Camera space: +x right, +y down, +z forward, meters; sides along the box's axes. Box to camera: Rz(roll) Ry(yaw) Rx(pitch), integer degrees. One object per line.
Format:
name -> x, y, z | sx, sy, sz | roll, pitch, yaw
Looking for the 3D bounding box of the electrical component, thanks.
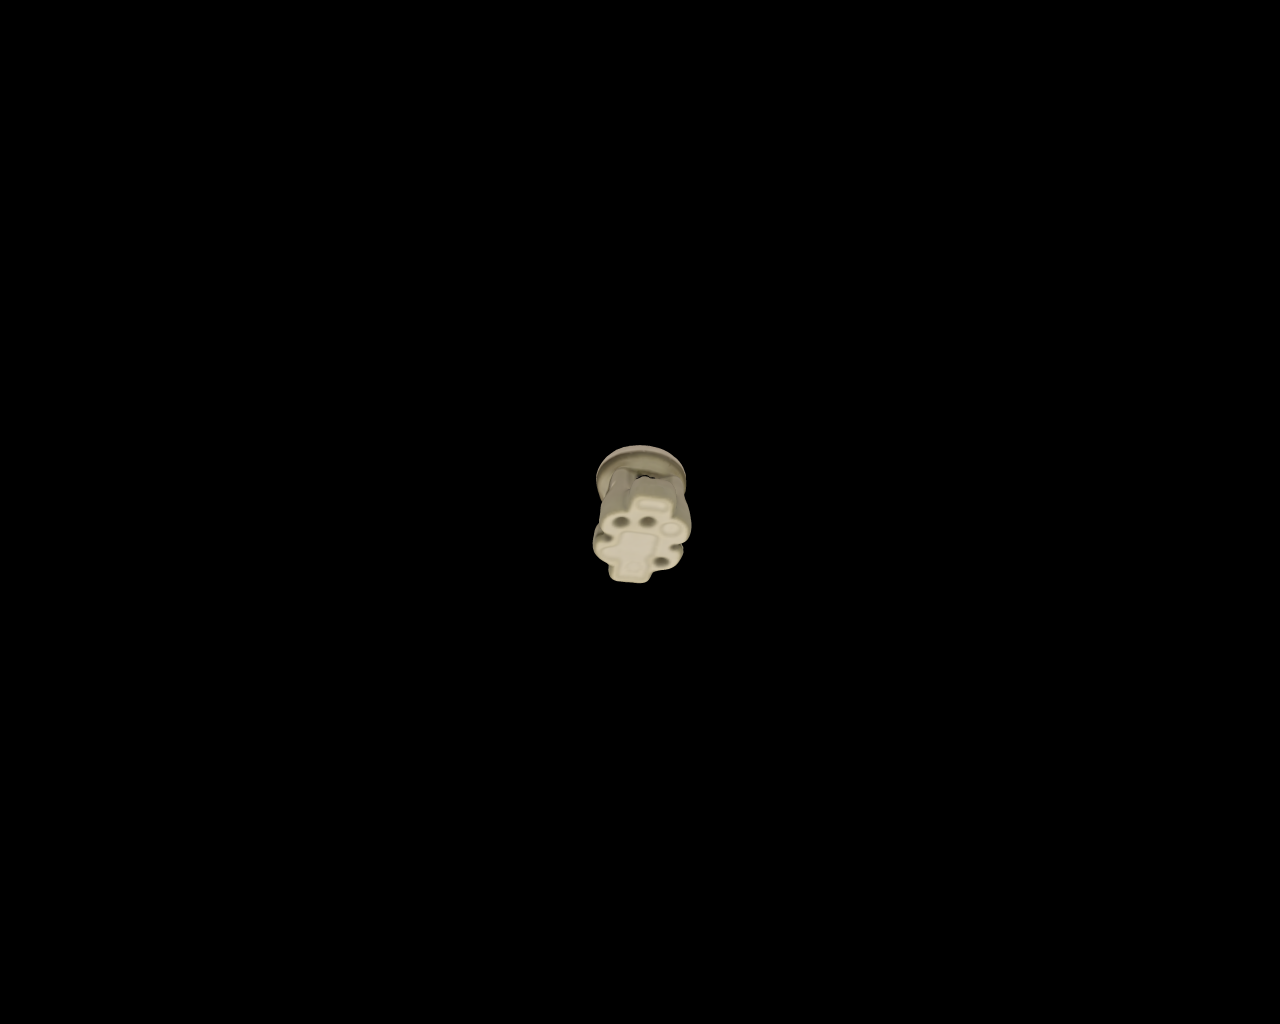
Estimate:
electrical component -> 0.001, -0.003, 0.650 | 0.058, 0.057, 0.078 | 8, -43, -8
